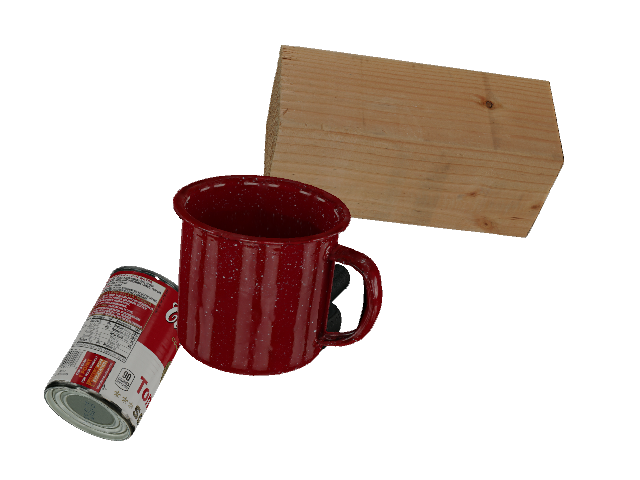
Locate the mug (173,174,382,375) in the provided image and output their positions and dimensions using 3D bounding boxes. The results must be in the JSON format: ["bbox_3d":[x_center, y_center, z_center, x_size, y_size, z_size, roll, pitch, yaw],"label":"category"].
[{"bbox_3d":[-0.023,0.021,0.566,0.117,0.081,0.093,14,24,16],"label":"mug"}]

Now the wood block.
[{"bbox_3d":[0.065,-0.073,0.802,0.206,0.091,0.090,7,-40,-7],"label":"wood block"}]

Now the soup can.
[{"bbox_3d":[-0.137,0.077,0.737,0.068,0.102,0.068,17,-35,12],"label":"soup can"}]

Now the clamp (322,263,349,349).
[{"bbox_3d":[-0.035,0.060,0.941,0.120,0.039,0.171,-7,17,5],"label":"clamp"}]
